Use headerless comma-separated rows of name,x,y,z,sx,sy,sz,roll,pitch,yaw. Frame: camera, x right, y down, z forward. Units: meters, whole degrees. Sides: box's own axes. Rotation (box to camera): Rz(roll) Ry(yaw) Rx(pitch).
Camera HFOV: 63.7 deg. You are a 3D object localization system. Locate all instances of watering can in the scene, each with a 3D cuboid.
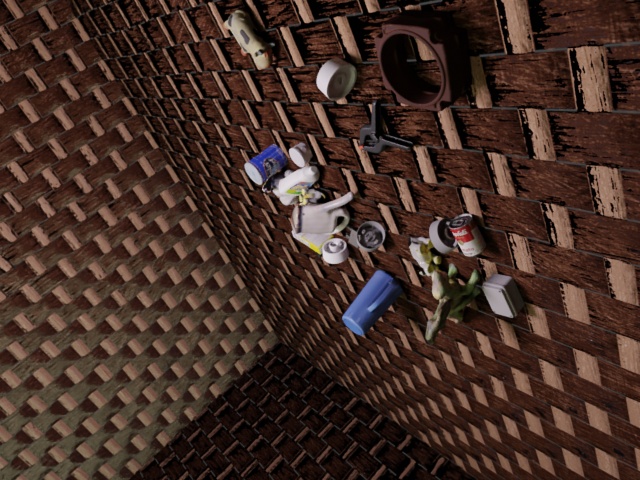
watering can,0.006,-0.096,1.906,0.341,0.224,0.106,107,161,-65

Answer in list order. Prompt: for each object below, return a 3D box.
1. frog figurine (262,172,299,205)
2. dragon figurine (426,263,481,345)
frog figurine,-0.147,-0.214,2.152,0.158,0.124,0.136,20,161,-27
dragon figurine,0.389,0.218,1.601,0.123,0.246,0.400,26,146,34
